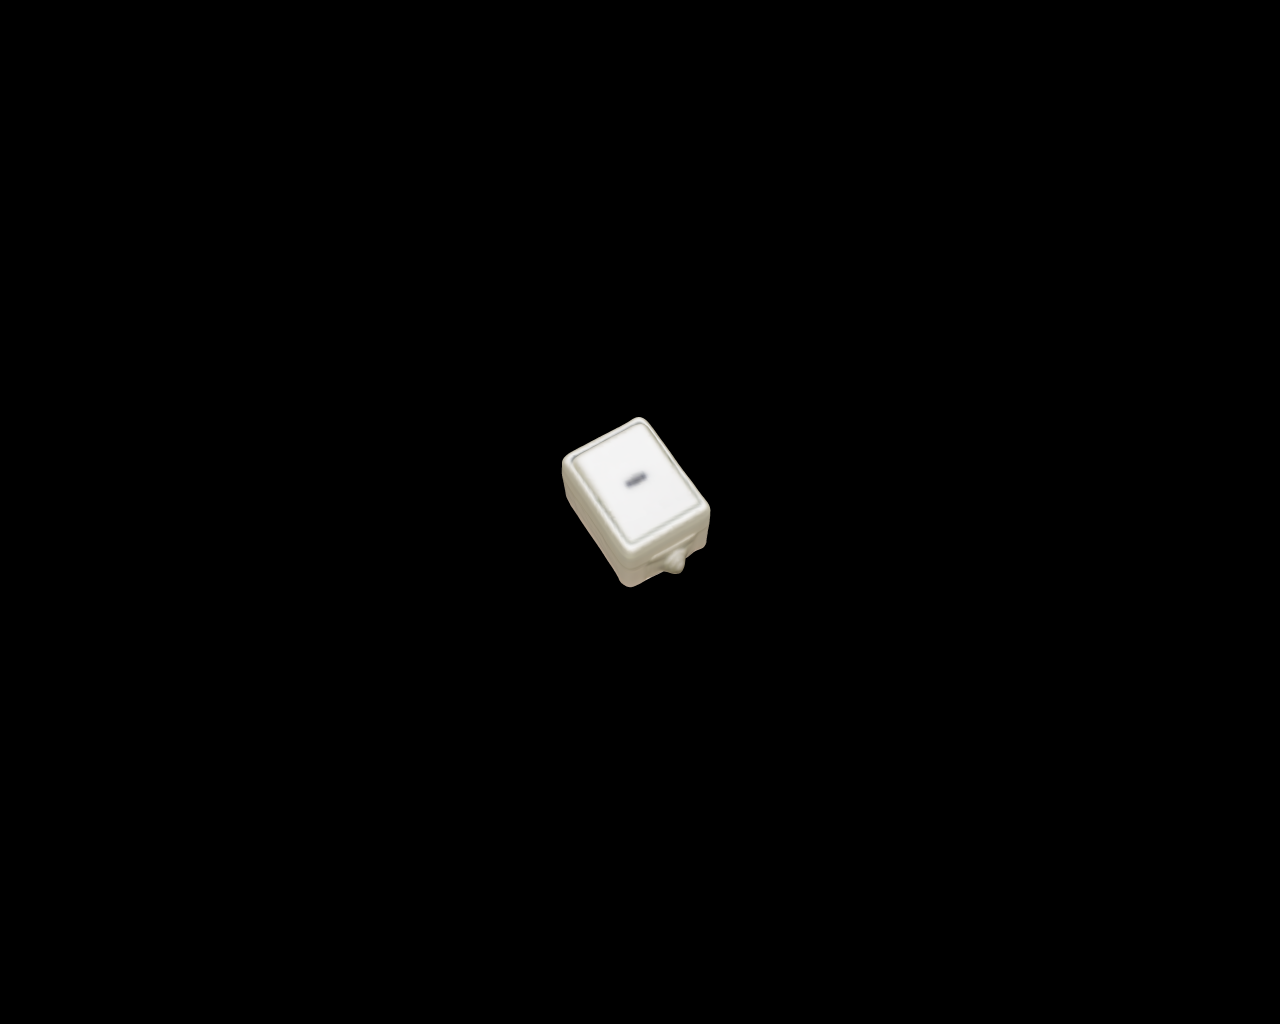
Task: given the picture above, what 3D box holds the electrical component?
[{"bbox_3d":[0.001,-0.003,0.650,0.062,0.096,0.061,-29,-24,-14],"label":"electrical component"}]
